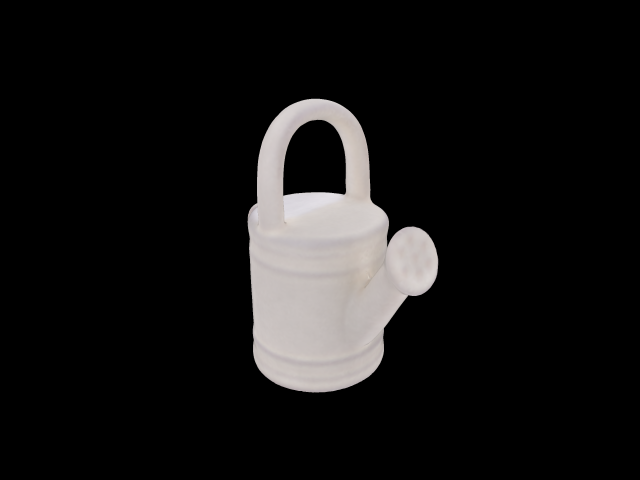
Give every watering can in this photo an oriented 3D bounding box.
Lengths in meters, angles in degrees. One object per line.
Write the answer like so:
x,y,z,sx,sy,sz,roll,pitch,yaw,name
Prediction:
0.005,0.001,0.401,0.172,0.194,0.101,12,26,25,watering can
